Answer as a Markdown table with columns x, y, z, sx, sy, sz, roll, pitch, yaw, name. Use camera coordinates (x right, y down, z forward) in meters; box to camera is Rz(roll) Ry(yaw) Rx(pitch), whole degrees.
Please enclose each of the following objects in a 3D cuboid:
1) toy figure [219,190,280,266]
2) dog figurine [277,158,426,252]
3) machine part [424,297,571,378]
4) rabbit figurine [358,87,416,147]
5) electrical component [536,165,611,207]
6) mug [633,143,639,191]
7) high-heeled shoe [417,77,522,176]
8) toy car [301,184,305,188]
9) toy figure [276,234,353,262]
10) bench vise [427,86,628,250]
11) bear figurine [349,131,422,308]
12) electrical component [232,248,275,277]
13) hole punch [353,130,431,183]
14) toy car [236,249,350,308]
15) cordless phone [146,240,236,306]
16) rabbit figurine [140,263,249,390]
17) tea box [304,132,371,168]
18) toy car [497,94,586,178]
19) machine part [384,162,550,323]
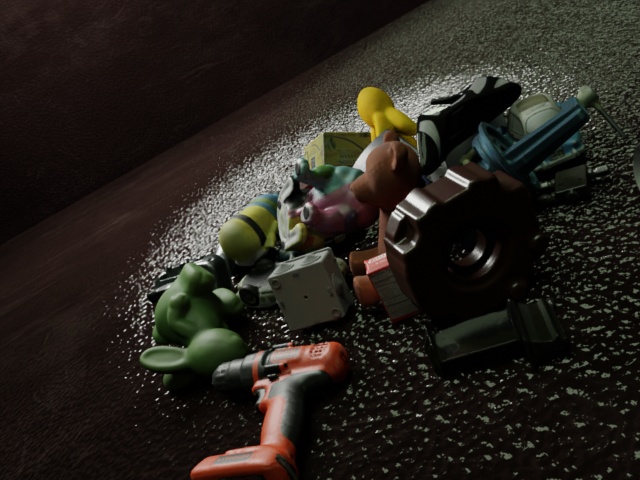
| x | y | z | sx | sy | sz | roll | pitch | yaw | name |
| --- | --- | --- | --- | --- | --- | --- | --- | --- | --- |
| -0.111 | -0.027 | 0.938 | 0.082 | 0.089 | 0.180 | -47 | 10 | 42 | toy figure |
| 0.059 | -0.051 | 0.828 | 0.219 | 0.108 | 0.191 | 0 | -26 | -21 | dog figurine |
| 0.174 | 0.099 | 0.545 | 0.139 | 0.039 | 0.084 | -18 | 31 | 19 | machine part |
| 0.122 | -0.210 | 1.043 | 0.122 | 0.173 | 0.162 | -24 | 20 | 0 | rabbit figurine |
| 0.340 | -0.073 | 0.722 | 0.094 | 0.021 | 0.063 | -17 | 27 | 32 | electrical component |
| 0.421 | -0.097 | 0.595 | 0.107 | 0.109 | 0.081 | -12 | 21 | 2 | mug |
| 0.225 | -0.168 | 0.801 | 0.145 | 0.086 | 0.249 | 0 | 43 | 20 | high-heeled shoe |
| -0.056 | -0.068 | 1.095 | 0.089 | 0.053 | 0.202 | 4 | 35 | 30 | toy car |
| -0.002 | -0.003 | 0.907 | 0.154 | 0.057 | 0.064 | -33 | 16 | 2 | toy figure |
| 0.255 | -0.102 | 0.701 | 0.240 | 0.129 | 0.224 | -42 | 3 | 30 | bench vise |
| 0.081 | -0.031 | 0.694 | 0.132 | 0.195 | 0.120 | -19 | 24 | 6 | bear figurine |
| -0.125 | 0.015 | 1.014 | 0.075 | 0.047 | 0.119 | -11 | 31 | 31 | electrical component |
| 0.118 | -0.115 | 0.923 | 0.116 | 0.092 | 0.142 | -34 | 52 | -12 | hole punch |
| -0.048 | 0.064 | 0.828 | 0.202 | 0.056 | 0.073 | -11 | 35 | 37 | toy car |
| -0.209 | 0.048 | 0.945 | 0.147 | 0.088 | 0.184 | -16 | 39 | 26 | cordless phone |
| -0.174 | 0.134 | 0.757 | 0.159 | 0.121 | 0.170 | -38 | 41 | -12 | rabbit figurine |
| 0.032 | -0.164 | 1.055 | 0.098 | 0.068 | 0.170 | -2 | 0 | -11 | tea box |
| 0.333 | -0.168 | 0.824 | 0.109 | 0.102 | 0.162 | -22 | 23 | 16 | toy car |
| 0.159 | 0.007 | 0.585 | 0.179 | 0.179 | 0.056 | -30 | 27 | -4 | machine part |
